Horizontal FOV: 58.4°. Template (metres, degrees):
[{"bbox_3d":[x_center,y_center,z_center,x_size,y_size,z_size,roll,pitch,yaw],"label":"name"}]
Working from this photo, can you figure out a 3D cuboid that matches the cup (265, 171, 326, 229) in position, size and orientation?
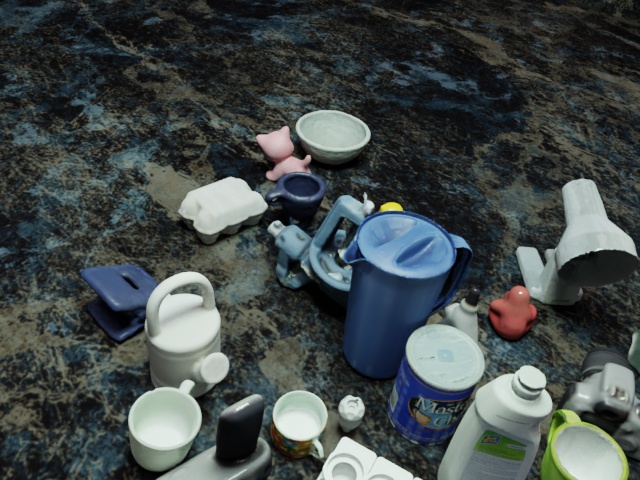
[{"bbox_3d":[-0.050,-0.065,1.079,0.118,0.095,0.091,-17,47,-26],"label":"cup"}]

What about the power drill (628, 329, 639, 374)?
[{"bbox_3d":[0.569,0.117,0.894,0.075,0.208,0.230,25,44,18],"label":"power drill"}]

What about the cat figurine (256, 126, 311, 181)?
[{"bbox_3d":[-0.070,-0.174,1.181,0.127,0.118,0.067,30,46,22],"label":"cat figurine"}]

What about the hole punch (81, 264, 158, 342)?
[{"bbox_3d":[-0.299,0.080,0.878,0.108,0.091,0.101,36,48,28],"label":"hole punch"}]

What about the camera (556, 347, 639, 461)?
[{"bbox_3d":[0.434,0.224,0.833,0.143,0.101,0.137,21,43,14],"label":"camera"}]

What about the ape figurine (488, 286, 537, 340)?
[{"bbox_3d":[0.321,0.113,0.945,0.077,0.092,0.076,20,43,13],"label":"ape figurine"}]

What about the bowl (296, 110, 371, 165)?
[{"bbox_3d":[0.026,-0.218,1.279,0.167,0.075,0.167,5,42,-4],"label":"bowl"}]

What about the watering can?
[{"bbox_3d":[-0.178,0.124,0.771,0.172,0.194,0.101,26,45,19],"label":"watering can"}]

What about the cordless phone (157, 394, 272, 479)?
[{"bbox_3d":[-0.125,0.246,0.649,0.148,0.185,0.094,-24,51,-31],"label":"cordless phone"}]

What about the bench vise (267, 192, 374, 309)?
[{"bbox_3d":[0.005,0.011,0.909,0.207,0.220,0.121,13,42,6],"label":"bench vise"}]

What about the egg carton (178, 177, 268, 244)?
[{"bbox_3d":[-0.180,-0.058,1.068,0.151,0.069,0.107,-27,53,-34],"label":"egg carton"}]

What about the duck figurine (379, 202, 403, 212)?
[{"bbox_3d":[0.124,-0.033,1.079,0.104,0.086,0.077,2,42,-7],"label":"duck figurine"}]

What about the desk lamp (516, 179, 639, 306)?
[{"bbox_3d":[0.430,0.017,0.978,0.118,0.213,0.203,5,41,-3],"label":"desk lamp"}]

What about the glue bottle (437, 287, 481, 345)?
[{"bbox_3d":[0.205,0.130,0.844,0.037,0.173,0.078,-21,49,-29],"label":"glue bottle"}]
